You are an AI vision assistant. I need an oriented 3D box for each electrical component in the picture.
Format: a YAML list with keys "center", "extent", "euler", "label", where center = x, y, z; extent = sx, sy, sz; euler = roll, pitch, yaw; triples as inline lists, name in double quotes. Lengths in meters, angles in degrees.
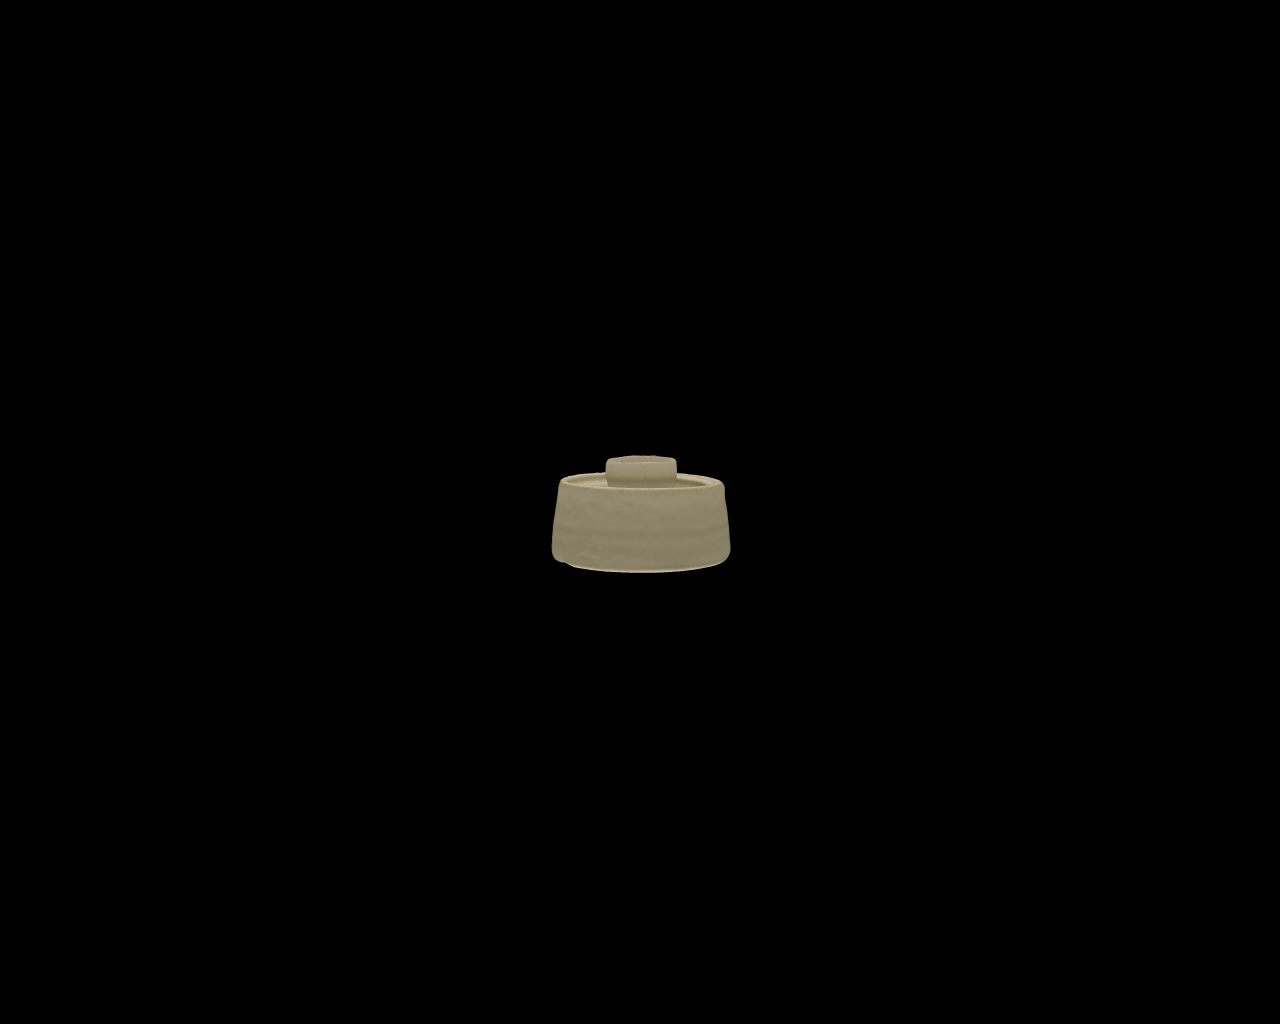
- center: [0.001, -0.003, 0.650]
  extent: [0.108, 0.060, 0.108]
  euler: [0, 8, 0]
  label: "electrical component"
